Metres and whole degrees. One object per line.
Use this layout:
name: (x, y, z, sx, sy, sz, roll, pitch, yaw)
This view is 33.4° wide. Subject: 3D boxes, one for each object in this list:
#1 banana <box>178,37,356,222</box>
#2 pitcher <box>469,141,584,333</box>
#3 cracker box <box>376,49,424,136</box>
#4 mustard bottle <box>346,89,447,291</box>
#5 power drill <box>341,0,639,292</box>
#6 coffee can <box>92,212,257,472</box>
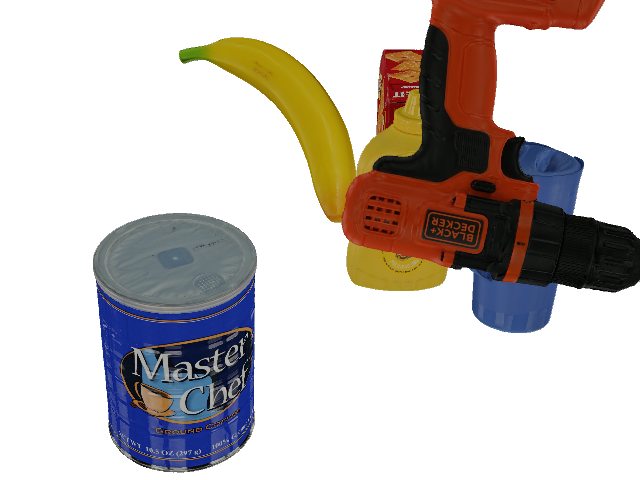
banana: (-0.025, -0.099, 0.824, 0.069, 0.198, 0.037, -42, -22, -3)
pitcher: (0.259, -0.001, 1.421, 0.149, 0.243, 0.145, 5, 24, 4)
cracker box: (0.099, -0.108, 1.188, 0.072, 0.164, 0.213, 1, 24, 2)
mustard bottle: (0.080, -0.047, 0.992, 0.096, 0.192, 0.058, 2, 27, -7)
power drill: (0.116, -0.069, 0.633, 0.184, 0.188, 0.057, 11, 5, 3)
coffee can: (-0.094, 0.067, 0.708, 0.103, 0.140, 0.103, 2, 34, -1)
